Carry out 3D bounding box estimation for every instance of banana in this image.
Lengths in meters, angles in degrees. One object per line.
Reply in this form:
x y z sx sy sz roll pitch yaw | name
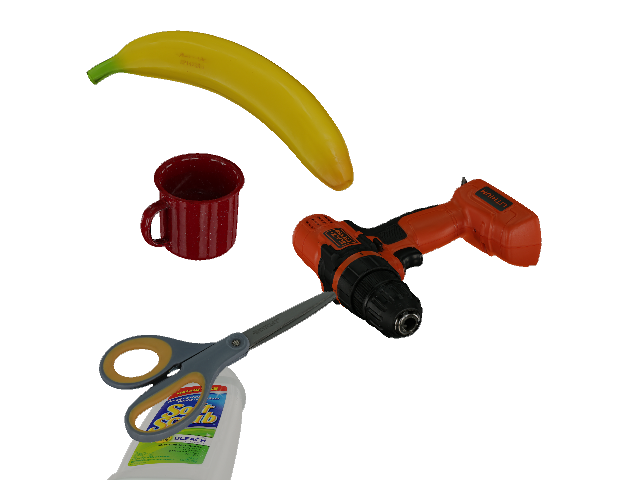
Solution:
-0.057 -0.099 0.729 0.198 0.069 0.037 23 -10 10 | banana

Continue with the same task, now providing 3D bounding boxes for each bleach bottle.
-0.127 0.180 1.001 0.102 0.068 0.250 -1 22 3 | bleach bottle

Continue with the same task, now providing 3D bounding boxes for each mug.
-0.137 -0.029 1.116 0.117 0.081 0.093 -28 48 -36 | mug

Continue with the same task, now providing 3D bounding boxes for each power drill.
0.090 0.010 0.904 0.187 0.057 0.185 -14 30 -21 | power drill

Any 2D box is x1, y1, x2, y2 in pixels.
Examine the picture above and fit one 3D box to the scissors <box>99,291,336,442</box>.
-0.085 0.076 0.822 0.096 0.016 0.201 33 53 20 | scissors
